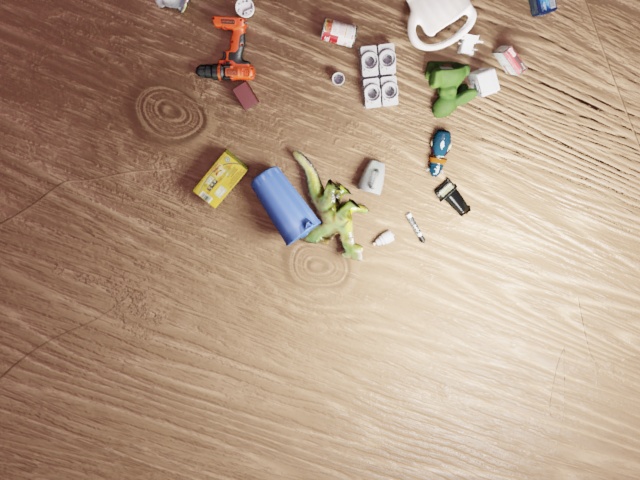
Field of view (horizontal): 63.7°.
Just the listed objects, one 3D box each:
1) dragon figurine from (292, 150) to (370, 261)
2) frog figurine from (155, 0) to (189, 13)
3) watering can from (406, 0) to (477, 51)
[{"bbox_3d":[0.005,-0.086,1.713,0.409,0.124,0.240,41,109,-3],"label":"dragon figurine"},{"bbox_3d":[-0.448,-0.748,1.490,0.158,0.126,0.135,24,124,-21],"label":"frog figurine"},{"bbox_3d":[0.398,-0.728,1.543,0.346,0.105,0.222,-36,104,8],"label":"watering can"}]
